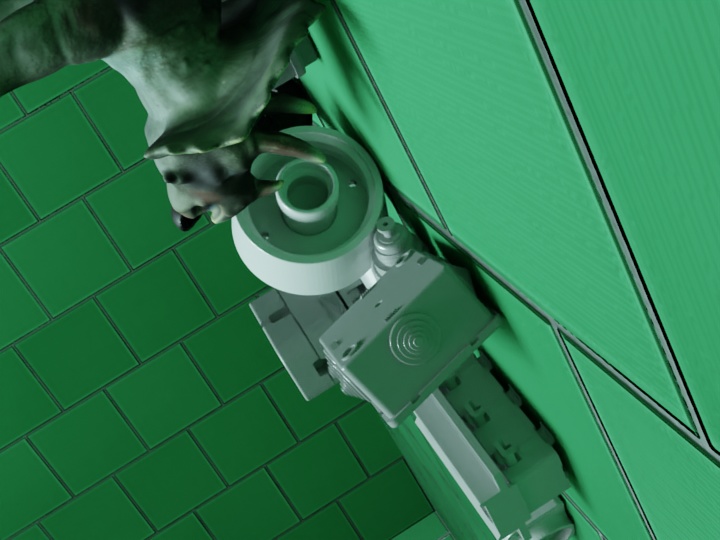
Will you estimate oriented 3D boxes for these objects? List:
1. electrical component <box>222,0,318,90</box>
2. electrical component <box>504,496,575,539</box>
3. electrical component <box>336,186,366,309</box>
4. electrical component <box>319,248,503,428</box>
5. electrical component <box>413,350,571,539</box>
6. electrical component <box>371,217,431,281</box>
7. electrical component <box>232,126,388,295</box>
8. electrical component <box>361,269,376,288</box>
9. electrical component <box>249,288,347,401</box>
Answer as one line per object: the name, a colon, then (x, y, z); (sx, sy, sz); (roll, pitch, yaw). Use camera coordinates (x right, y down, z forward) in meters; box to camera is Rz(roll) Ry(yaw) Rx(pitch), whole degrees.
electrical component: (-0.081, -0.169, 0.673); (0.113, 0.057, 0.078); (62, 174, -34)
electrical component: (0.128, 0.190, 0.829); (0.055, 0.050, 0.089); (55, 175, 32)
electrical component: (0.000, 0.000, 0.878); (0.105, 0.060, 0.186); (58, 175, 2)
electrical component: (0.026, 0.036, 0.637); (0.048, 0.100, 0.100); (46, 178, -14)
electrical component: (0.083, 0.111, 0.723); (0.121, 0.063, 0.078); (52, 172, 49)
electrical component: (0.027, -0.006, 0.701); (0.040, 0.040, 0.078); (54, 173, 40)
electrical component: (-0.034, -0.044, 0.712); (0.108, 0.108, 0.060); (57, 169, 17)
electrical component: (0.036, 0.022, 0.761); (0.081, 0.043, 0.043); (58, 175, -1)
electrical component: (-0.037, 0.045, 0.802); (0.053, 0.059, 0.095); (61, 174, -32)
